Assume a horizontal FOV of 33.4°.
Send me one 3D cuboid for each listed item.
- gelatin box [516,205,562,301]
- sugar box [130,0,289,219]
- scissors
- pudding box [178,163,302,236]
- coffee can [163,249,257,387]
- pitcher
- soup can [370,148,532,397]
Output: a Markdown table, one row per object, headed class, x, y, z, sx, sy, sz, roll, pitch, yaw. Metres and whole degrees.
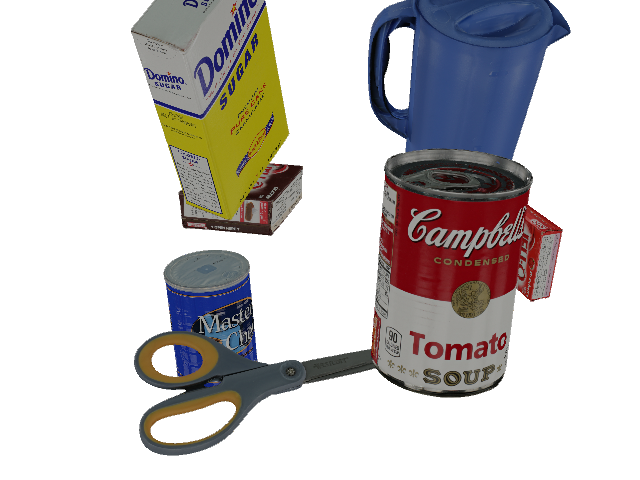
| class | x | y | z | sx | sy | sz | roll | pitch | yaw |
| --- | --- | --- | --- | --- | --- | --- | --- | --- | --- |
| gelatin box | 0.231 | 0.011 | 1.194 | 0.030 | 0.089 | 0.073 | -9 | 31 | -22 |
| sugar box | -0.068 | -0.103 | 0.719 | 0.048 | 0.093 | 0.176 | 22 | -29 | 17 |
| scissors | -0.037 | 0.080 | 0.723 | 0.201 | 0.096 | 0.016 | -24 | -29 | -25 |
| pudding box | -0.072 | -0.042 | 1.002 | 0.090 | 0.039 | 0.113 | 4 | 23 | 12 |
| coffee can | -0.132 | 0.096 | 1.297 | 0.103 | 0.140 | 0.103 | -3 | 25 | 1 |
| pitcher | 0.138 | -0.141 | 1.081 | 0.144 | 0.243 | 0.149 | -34 | 57 | -32 |
| soup can | 0.060 | 0.014 | 0.508 | 0.068 | 0.102 | 0.068 | 3 | 21 | -1 |
